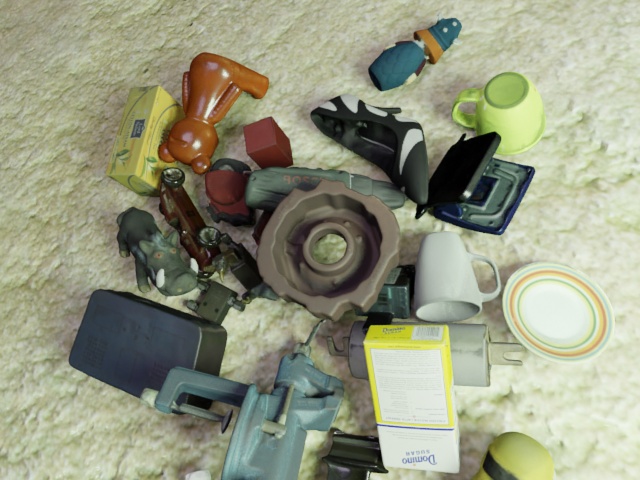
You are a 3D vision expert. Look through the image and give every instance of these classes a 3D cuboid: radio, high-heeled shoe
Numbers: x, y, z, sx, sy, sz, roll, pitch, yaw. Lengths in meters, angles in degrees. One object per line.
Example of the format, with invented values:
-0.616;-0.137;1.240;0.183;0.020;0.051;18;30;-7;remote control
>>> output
-0.258;0.161;0.807;0.230;0.073;0.131;14;86;23;radio
0.066;-0.133;0.768;0.145;0.086;0.249;-5;43;-2;high-heeled shoe

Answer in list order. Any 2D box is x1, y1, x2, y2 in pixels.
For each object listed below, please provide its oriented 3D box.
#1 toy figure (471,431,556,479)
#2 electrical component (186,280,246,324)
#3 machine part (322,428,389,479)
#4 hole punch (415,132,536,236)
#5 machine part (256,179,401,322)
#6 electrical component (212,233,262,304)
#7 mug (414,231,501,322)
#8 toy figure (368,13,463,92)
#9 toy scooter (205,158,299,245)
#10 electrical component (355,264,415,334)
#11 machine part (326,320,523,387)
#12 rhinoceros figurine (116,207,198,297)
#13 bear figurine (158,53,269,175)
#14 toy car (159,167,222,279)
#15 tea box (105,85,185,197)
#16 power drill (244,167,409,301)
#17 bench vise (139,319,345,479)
0.192;0.298;0.586;0.082;0.089;0.180;33;83;20;toy figure
-0.160;0.100;0.828;0.094;0.021;0.063;23;81;25;electrical component
0.037;0.308;0.662;0.084;0.039;0.139;6;59;19;machine part
0.208;-0.072;0.718;0.142;0.092;0.116;-61;20;-8;hole punch
0.012;0.013;0.671;0.179;0.056;0.179;-3;69;9;machine part
-0.119;0.047;0.794;0.045;0.102;0.078;-33;39;2;electrical component
0.171;0.042;0.692;0.110;0.080;0.107;-11;61;18;mug
0.148;-0.289;0.830;0.154;0.064;0.058;-33;26;2;toy figure
-0.106;-0.053;0.835;0.184;0.075;0.135;9;76;18;toy scooter
0.080;0.074;0.694;0.075;0.119;0.047;1;110;23;electrical component
0.125;0.142;0.675;0.243;0.079;0.079;-3;71;20;machine part
-0.251;0.021;0.834;0.190;0.073;0.112;45;134;34;rhinoceros figurine
-0.183;-0.208;0.911;0.120;0.132;0.195;17;96;26;bear figurine
-0.215;-0.029;0.855;0.053;0.089;0.202;-20;60;-30;toy car
-0.296;-0.169;0.934;0.068;0.098;0.169;1;74;22;tea box
-0.002;-0.002;0.754;0.232;0.086;0.207;13;87;-4;power drill
-0.096;0.203;0.669;0.241;0.128;0.224;14;55;2;bench vise
